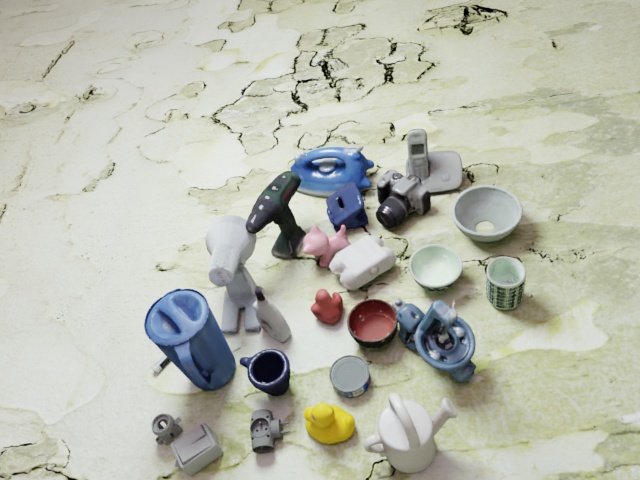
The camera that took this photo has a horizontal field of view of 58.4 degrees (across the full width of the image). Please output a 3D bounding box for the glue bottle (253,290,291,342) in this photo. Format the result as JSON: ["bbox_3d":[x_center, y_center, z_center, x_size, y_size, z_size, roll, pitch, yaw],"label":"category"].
[{"bbox_3d":[-0.117,0.162,1.278,0.078,0.173,0.037,23,60,29],"label":"glue bottle"}]

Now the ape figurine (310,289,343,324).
[{"bbox_3d":[0.014,0.145,1.315,0.078,0.092,0.076,-15,49,1],"label":"ape figurine"}]

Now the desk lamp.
[{"bbox_3d":[-0.200,0.077,1.342,0.118,0.214,0.203,-8,49,7],"label":"desk lamp"}]

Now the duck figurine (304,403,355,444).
[{"bbox_3d":[0.016,0.357,1.142,0.104,0.086,0.077,3,52,16],"label":"duck figurine"}]

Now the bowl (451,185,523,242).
[{"bbox_3d":[0.405,-0.052,1.399,0.167,0.075,0.167,-7,50,8],"label":"bowl"}]

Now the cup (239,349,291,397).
[{"bbox_3d":[-0.112,0.290,1.222,0.117,0.095,0.092,12,55,22],"label":"cup"}]

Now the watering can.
[{"bbox_3d":[0.163,0.341,1.049,0.173,0.194,0.100,-37,52,-18],"label":"watering can"}]

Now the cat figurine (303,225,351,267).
[{"bbox_3d":[0.013,0.005,1.415,0.128,0.118,0.067,-26,50,-8],"label":"cat figurine"}]

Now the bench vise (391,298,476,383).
[{"bbox_3d":[0.217,0.180,1.153,0.206,0.220,0.122,20,58,27],"label":"bench vise"}]

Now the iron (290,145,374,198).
[{"bbox_3d":[0.014,-0.202,1.572,0.257,0.142,0.118,-1,51,13],"label":"iron"}]

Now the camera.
[{"bbox_3d":[0.194,-0.106,1.477,0.142,0.101,0.137,32,64,33],"label":"camera"}]

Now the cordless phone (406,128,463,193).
[{"bbox_3d":[0.294,-0.212,1.486,0.147,0.185,0.094,-7,50,8],"label":"cordless phone"}]

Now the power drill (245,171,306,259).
[{"bbox_3d":[-0.102,-0.051,1.429,0.075,0.209,0.230,9,53,20],"label":"power drill"}]

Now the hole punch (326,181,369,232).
[{"bbox_3d":[0.066,-0.084,1.495,0.101,0.091,0.108,-18,49,-2],"label":"hole punch"}]

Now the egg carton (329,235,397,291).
[{"bbox_3d":[0.104,0.056,1.384,0.150,0.069,0.107,-32,51,-13],"label":"egg carton"}]
